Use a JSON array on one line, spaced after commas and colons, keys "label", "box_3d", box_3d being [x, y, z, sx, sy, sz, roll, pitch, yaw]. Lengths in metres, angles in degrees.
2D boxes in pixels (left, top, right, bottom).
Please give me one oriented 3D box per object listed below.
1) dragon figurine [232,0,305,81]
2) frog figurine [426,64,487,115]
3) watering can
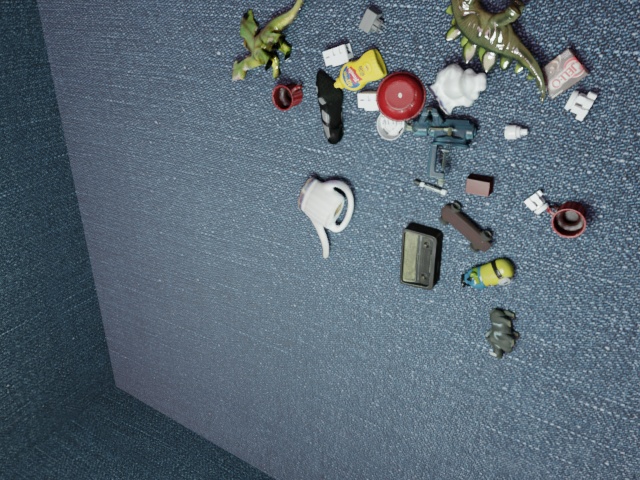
[{"label": "dragon figurine", "box_3d": [-0.209, -0.737, 1.847, 0.245, 0.123, 0.403, 43, 120, 20]}, {"label": "frog figurine", "box_3d": [0.420, -0.462, 1.527, 0.157, 0.124, 0.137, -25, 91, 41]}, {"label": "watering can", "box_3d": [0.006, -0.101, 1.997, 0.226, 0.105, 0.340, 36, 127, 16]}]
